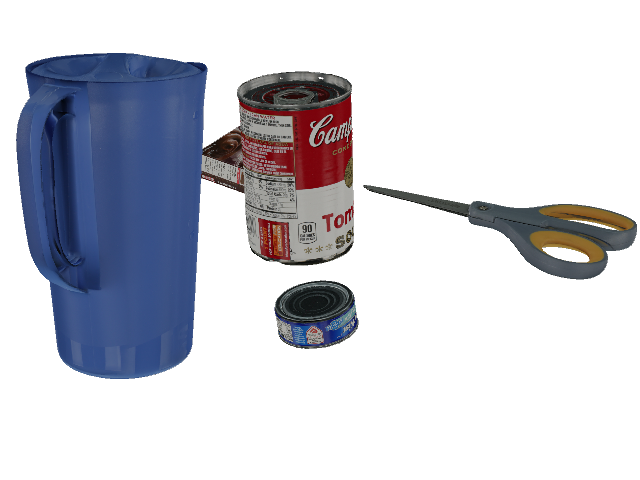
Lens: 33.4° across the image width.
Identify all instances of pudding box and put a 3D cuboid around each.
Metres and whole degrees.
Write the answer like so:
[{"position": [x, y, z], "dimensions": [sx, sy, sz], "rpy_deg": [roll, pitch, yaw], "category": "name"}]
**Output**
[{"position": [-0.083, -0.100, 1.301], "dimensions": [0.090, 0.039, 0.113], "rpy_deg": [19, 36, 23], "category": "pudding box"}]

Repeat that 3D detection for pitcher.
[{"position": [-0.159, -0.018, 0.819], "dimensions": [0.149, 0.243, 0.145], "rpy_deg": [-5, 19, -21], "category": "pitcher"}]

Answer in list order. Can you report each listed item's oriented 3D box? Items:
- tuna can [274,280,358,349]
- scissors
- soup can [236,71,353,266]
[{"position": [-0.005, 0.076, 1.115], "dimensions": [0.086, 0.034, 0.086], "rpy_deg": [-7, 27, 3], "category": "tuna can"}, {"position": [0.121, -0.009, 0.758], "dimensions": [0.202, 0.016, 0.096], "rpy_deg": [6, 30, 12], "category": "scissors"}, {"position": [-0.014, -0.044, 0.647], "dimensions": [0.068, 0.102, 0.068], "rpy_deg": [-2, 24, 1], "category": "soup can"}]
